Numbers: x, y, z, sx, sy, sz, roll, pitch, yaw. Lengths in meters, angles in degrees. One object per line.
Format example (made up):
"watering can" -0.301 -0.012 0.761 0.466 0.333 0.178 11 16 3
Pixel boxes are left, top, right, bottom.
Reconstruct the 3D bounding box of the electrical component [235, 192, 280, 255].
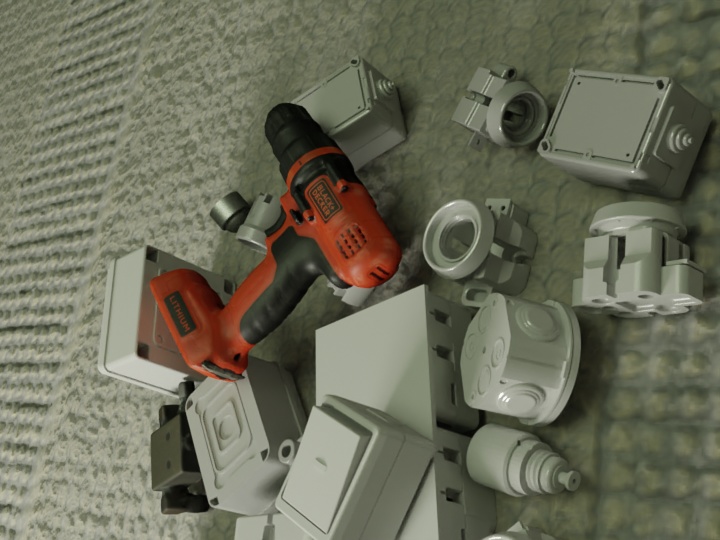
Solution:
"electrical component" -0.083 -0.041 0.950 0.040 0.040 0.046 11 74 49

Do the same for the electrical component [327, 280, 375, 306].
"electrical component" 0.000 0.000 0.840 0.046 0.040 0.040 -57 41 19

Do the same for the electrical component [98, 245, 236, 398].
"electrical component" -0.167 0.049 0.943 0.056 0.109 0.108 -22 57 36

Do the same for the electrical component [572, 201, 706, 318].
"electrical component" 0.167 -0.006 0.648 0.078 0.058 0.057 -10 67 45

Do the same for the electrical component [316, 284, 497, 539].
"electrical component" 0.028 0.119 0.734 0.105 0.060 0.186 -25 55 38

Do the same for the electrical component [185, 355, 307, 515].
"electrical component" -0.085 0.131 0.854 0.078 0.057 0.113 -45 44 22

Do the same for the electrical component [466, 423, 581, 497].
"electrical component" 0.102 0.121 0.669 0.078 0.040 0.040 10 79 49

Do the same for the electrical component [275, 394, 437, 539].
"electrical component" -0.009 0.134 0.671 0.062 0.061 0.096 25 90 50

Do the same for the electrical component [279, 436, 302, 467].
"electrical component" -0.031 0.139 0.787 0.043 0.062 0.043 -24 55 39

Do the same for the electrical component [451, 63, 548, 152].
"electrical component" 0.104 -0.115 0.779 0.066 0.048 0.055 -62 33 5

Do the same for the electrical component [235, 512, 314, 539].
"electrical component" -0.047 0.210 0.777 0.095 0.054 0.059 -17 60 42

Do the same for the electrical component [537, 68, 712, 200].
"electrical component" 0.173 -0.084 0.675 0.096 0.061 0.061 20 87 50

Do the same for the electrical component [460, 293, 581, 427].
"electrical component" 0.101 0.055 0.677 0.080 0.051 0.080 -167 90 -75

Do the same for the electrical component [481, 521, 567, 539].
"electrical component" 0.097 0.185 0.631 0.058 0.057 0.078 -46 44 22

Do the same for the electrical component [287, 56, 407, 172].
"electrical component" -0.004 -0.126 0.893 0.096 0.061 0.061 -29 52 27

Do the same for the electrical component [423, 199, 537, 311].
"electrical component" 0.081 -0.015 0.745 0.058 0.057 0.078 5 76 48
